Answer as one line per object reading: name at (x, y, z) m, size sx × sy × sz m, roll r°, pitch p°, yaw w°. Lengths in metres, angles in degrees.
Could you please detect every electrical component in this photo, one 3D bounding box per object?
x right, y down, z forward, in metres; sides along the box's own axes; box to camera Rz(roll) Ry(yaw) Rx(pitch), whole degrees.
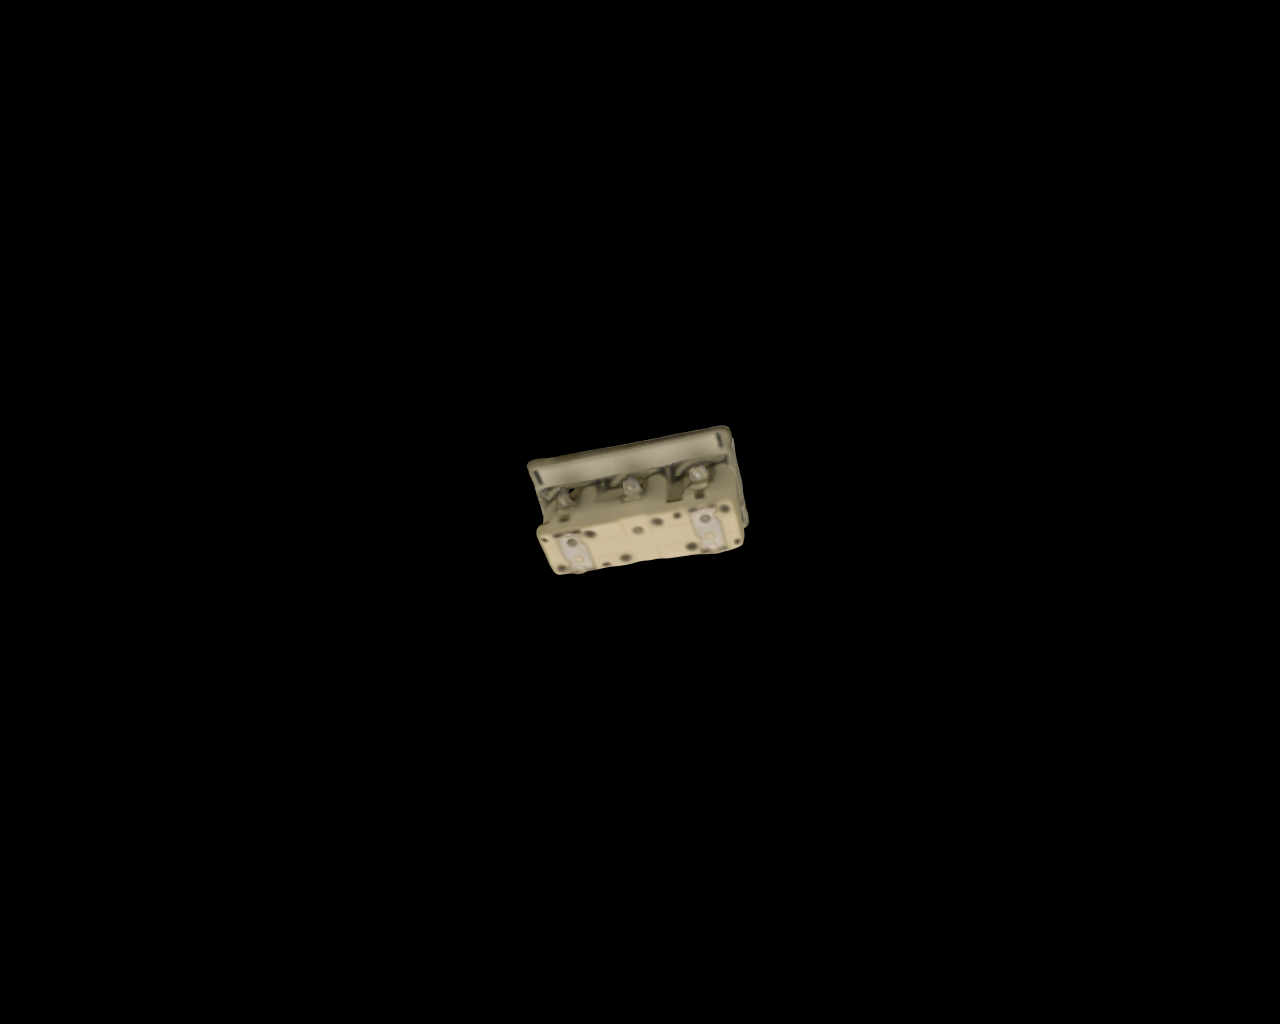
electrical component at (0.001, -0.003, 0.650) m, size 0.121 × 0.063 × 0.078 m, roll -9°, pitch -46°, yaw 9°
